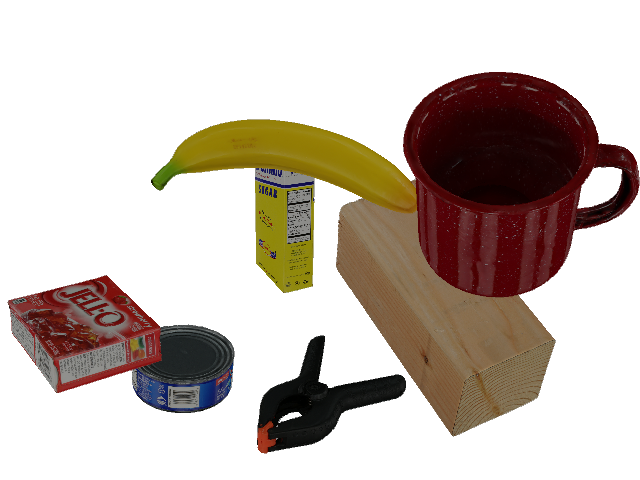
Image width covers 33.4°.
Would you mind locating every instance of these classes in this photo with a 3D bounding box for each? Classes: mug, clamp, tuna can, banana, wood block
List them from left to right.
[{"bbox_3d":[-0.115,0.107,0.896,0.086,0.034,0.086,4,27,-2],"label":"tuna can"},{"bbox_3d":[-0.023,-0.057,0.796,0.198,0.069,0.037,4,-22,3],"label":"banana"},{"bbox_3d":[-0.010,0.154,1.084,0.171,0.039,0.120,-23,34,-37],"label":"clamp"},{"bbox_3d":[0.102,0.054,0.934,0.090,0.206,0.091,-21,-37,-19],"label":"wood block"},{"bbox_3d":[0.102,-0.026,0.544,0.117,0.093,0.081,-4,-38,4],"label":"mug"}]

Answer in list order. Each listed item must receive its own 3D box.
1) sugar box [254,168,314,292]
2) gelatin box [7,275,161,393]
[{"bbox_3d":[-0.043,-0.038,1.247,0.048,0.176,0.093,-12,27,-22],"label":"sugar box"},{"bbox_3d":[-0.156,0.059,0.705,0.073,0.030,0.089,-15,30,-29],"label":"gelatin box"}]
